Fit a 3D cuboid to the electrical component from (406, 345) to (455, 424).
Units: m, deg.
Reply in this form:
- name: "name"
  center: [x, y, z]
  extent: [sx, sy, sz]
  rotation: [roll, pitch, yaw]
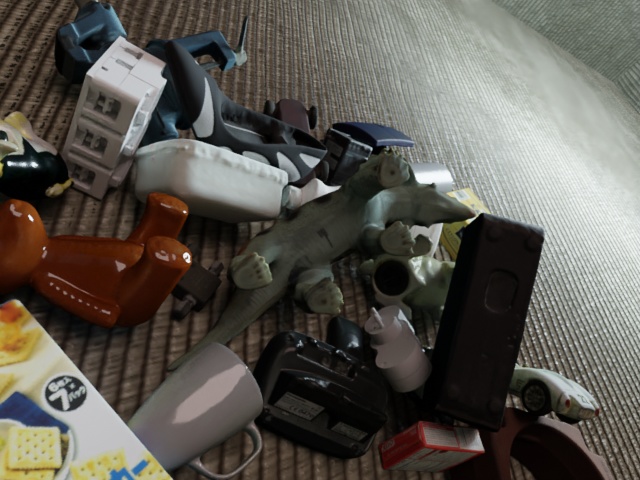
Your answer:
- name: "electrical component"
  center: [0.140, 0.177, 0.684]
  extent: [0.102, 0.045, 0.078]
  rotation: [39, 67, 3]

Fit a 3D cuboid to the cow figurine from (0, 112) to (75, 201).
- name: "cow figurine"
  center: [-0.295, -0.071, 0.493]
  extent: [0.098, 0.068, 0.167]
  rotation: [43, 3, -7]

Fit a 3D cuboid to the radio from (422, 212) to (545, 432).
- name: "radio"
  center: [0.179, 0.089, 0.601]
  extent: [0.073, 0.131, 0.229]
  rotation: [14, 80, 7]

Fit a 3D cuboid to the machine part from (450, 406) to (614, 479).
- name: "machine part"
  center: [0.252, 0.308, 0.613]
  extent: [0.201, 0.087, 0.201]
  rotation: [21, 41, -23]

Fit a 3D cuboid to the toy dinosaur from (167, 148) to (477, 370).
- name: "toy dinosaur"
  center: [-0.003, 0.005, 0.638]
  extent: [0.405, 0.192, 0.131]
  rotation: [-28, 95, -10]

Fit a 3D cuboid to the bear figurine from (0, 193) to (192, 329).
- name: "bear figurine"
  center: [-0.232, 0.004, 0.482]
  extent: [0.195, 0.132, 0.120]
  rotation: [25, 24, -26]

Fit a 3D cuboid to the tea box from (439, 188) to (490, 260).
- name: "tea box"
  center: [0.270, -0.004, 0.939]
  extent: [0.098, 0.068, 0.170]
  rotation: [-13, 63, -44]

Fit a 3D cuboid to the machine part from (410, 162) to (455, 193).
- name: "machine part"
  center: [0.151, -0.094, 0.923]
  extent: [0.243, 0.079, 0.079]
  rotation: [-10, 60, -43]

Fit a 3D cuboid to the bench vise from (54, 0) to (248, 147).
- name: "bench vise"
  center: [-0.212, -0.238, 0.716]
  extent: [0.240, 0.129, 0.223]
  rotation: [-29, 81, -32]

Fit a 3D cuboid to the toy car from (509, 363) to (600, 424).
- name: "toy car"
  center: [0.248, 0.175, 0.674]
  extent: [0.073, 0.202, 0.056]
  rotation: [21, 85, -27]

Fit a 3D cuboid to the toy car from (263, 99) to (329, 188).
- name: "toy car"
  center: [-0.041, -0.149, 0.838]
  extent: [0.089, 0.053, 0.202]
  rotation: [4, 50, -17]

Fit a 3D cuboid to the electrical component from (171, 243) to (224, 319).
- name: "electrical component"
  center: [-0.146, 0.044, 0.592]
  extent: [0.063, 0.021, 0.094]
  rotation: [36, 39, -5]

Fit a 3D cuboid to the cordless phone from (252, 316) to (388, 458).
- name: "cordless phone"
  center: [0.002, 0.133, 0.598]
  extent: [0.146, 0.088, 0.184]
  rotation: [28, 29, -15]

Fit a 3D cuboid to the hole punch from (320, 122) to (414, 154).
- name: "hole punch"
  center: [0.086, -0.169, 0.936]
  extent: [0.142, 0.092, 0.116]
  rotation: [-10, 56, -40]

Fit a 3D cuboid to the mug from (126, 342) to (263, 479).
- name: "mug"
  center: [-0.109, 0.163, 0.472]
  extent: [0.107, 0.081, 0.109]
  rotation: [-31, 85, -38]

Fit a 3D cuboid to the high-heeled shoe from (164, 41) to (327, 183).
- name: "high-heeled shoe"
  center: [-0.080, -0.154, 0.663]
  extent: [0.145, 0.248, 0.086]
  rotation: [-22, 53, 0]

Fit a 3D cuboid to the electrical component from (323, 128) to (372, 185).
- name: "electrical component"
  center: [0.043, -0.119, 0.831]
  extent: [0.047, 0.074, 0.119]
  rotation: [12, 23, -33]

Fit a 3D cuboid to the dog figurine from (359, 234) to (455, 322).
- name: "dog figurine"
  center: [0.160, 0.059, 0.791]
  extent: [0.172, 0.121, 0.190]
  rotation: [29, 9, 16]
